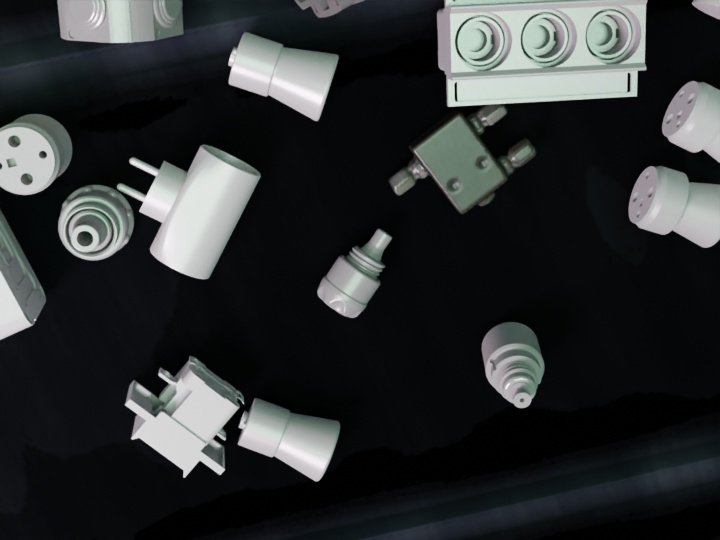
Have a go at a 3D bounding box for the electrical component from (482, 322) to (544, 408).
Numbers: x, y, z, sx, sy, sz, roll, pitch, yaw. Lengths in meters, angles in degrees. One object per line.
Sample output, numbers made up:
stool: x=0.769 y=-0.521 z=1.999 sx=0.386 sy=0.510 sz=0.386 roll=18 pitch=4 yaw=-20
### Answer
electrical component: x=0.106 y=0.067 z=0.734 sx=0.040 sy=0.078 sz=0.040 roll=0 pitch=116 yaw=0

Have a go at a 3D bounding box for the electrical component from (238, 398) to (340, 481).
electrical component: x=-0.052 y=0.115 z=0.746 sx=0.065 sy=0.044 sz=0.044 roll=22 pitch=101 yaw=-6

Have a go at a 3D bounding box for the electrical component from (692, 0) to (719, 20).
electrical component: x=0.280 y=-0.150 z=0.706 sx=0.138 sy=0.052 sz=0.073 roll=20 pitch=101 yaw=-11

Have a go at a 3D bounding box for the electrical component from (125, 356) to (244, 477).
electrical component: x=-0.117 y=0.098 z=0.734 sx=0.081 sy=0.042 sz=0.063 roll=40 pitch=95 yaw=-14

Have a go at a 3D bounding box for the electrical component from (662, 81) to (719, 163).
electrical component: x=0.238 y=-0.096 z=0.720 sx=0.055 sy=0.045 sz=0.045 roll=23 pitch=101 yaw=-11

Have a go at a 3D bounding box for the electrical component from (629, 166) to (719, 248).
electrical component: x=0.218 y=-0.044 z=0.731 sx=0.055 sy=0.045 sz=0.045 roll=16 pitch=102 yaw=-9

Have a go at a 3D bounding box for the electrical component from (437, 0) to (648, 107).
electrical component: x=0.113 y=-0.148 z=0.684 sx=0.121 sy=0.063 sz=0.078 roll=-4 pitch=105 yaw=-5

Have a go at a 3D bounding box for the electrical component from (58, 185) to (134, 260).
electrical component: x=-0.171 y=-0.027 z=0.686 sx=0.048 sy=0.062 sz=0.048 roll=-1 pitch=104 yaw=-5

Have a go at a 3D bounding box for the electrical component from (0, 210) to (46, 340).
electrical component: x=-0.252 y=-0.009 z=0.674 sx=0.057 sy=0.078 sz=0.113 roll=-24 pitch=106 yaw=-2

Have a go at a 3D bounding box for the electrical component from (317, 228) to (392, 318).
electrical component: x=0.000 y=0.000 z=0.725 sx=0.035 sy=0.035 sz=0.061 roll=33 pitch=96 yaw=-13

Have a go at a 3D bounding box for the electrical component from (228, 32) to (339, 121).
electrical component: x=-0.051 y=-0.126 z=0.685 sx=0.065 sy=0.044 sz=0.044 roll=18 pitch=102 yaw=-5

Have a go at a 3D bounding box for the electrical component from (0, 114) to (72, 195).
electrical component: x=-0.207 y=-0.073 z=0.674 sx=0.045 sy=0.055 sz=0.045 roll=-1 pitch=104 yaw=-6

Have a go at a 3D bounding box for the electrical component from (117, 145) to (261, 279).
electrical component: x=-0.116 y=-0.045 z=0.696 sx=0.079 sy=0.044 sz=0.077 roll=26 pitch=100 yaw=-12

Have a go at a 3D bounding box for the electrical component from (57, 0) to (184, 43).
electrical component: x=-0.144 y=-0.166 z=0.645 sx=0.080 sy=0.080 sz=0.051 roll=-2 pitch=110 yaw=-5
